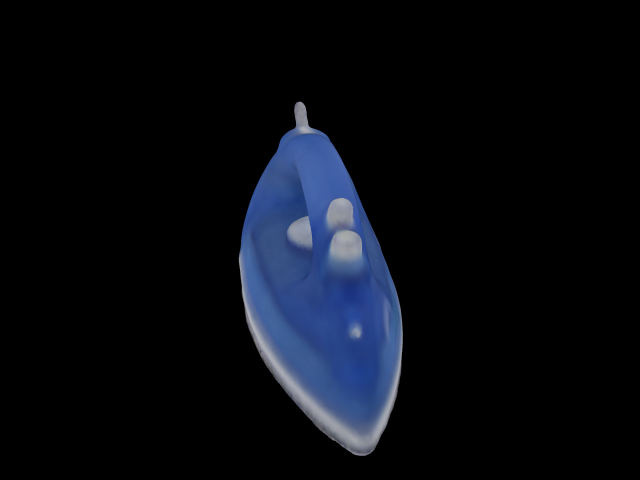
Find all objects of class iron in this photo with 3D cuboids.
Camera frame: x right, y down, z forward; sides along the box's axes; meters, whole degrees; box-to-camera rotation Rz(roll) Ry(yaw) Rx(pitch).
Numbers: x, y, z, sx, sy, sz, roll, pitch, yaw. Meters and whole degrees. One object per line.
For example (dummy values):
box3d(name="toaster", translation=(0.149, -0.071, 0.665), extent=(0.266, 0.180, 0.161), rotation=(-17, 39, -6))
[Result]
box3d(name="iron", translation=(0.004, 0.001, 0.400), extent=(0.119, 0.141, 0.258), rotation=(-5, 28, -10))
